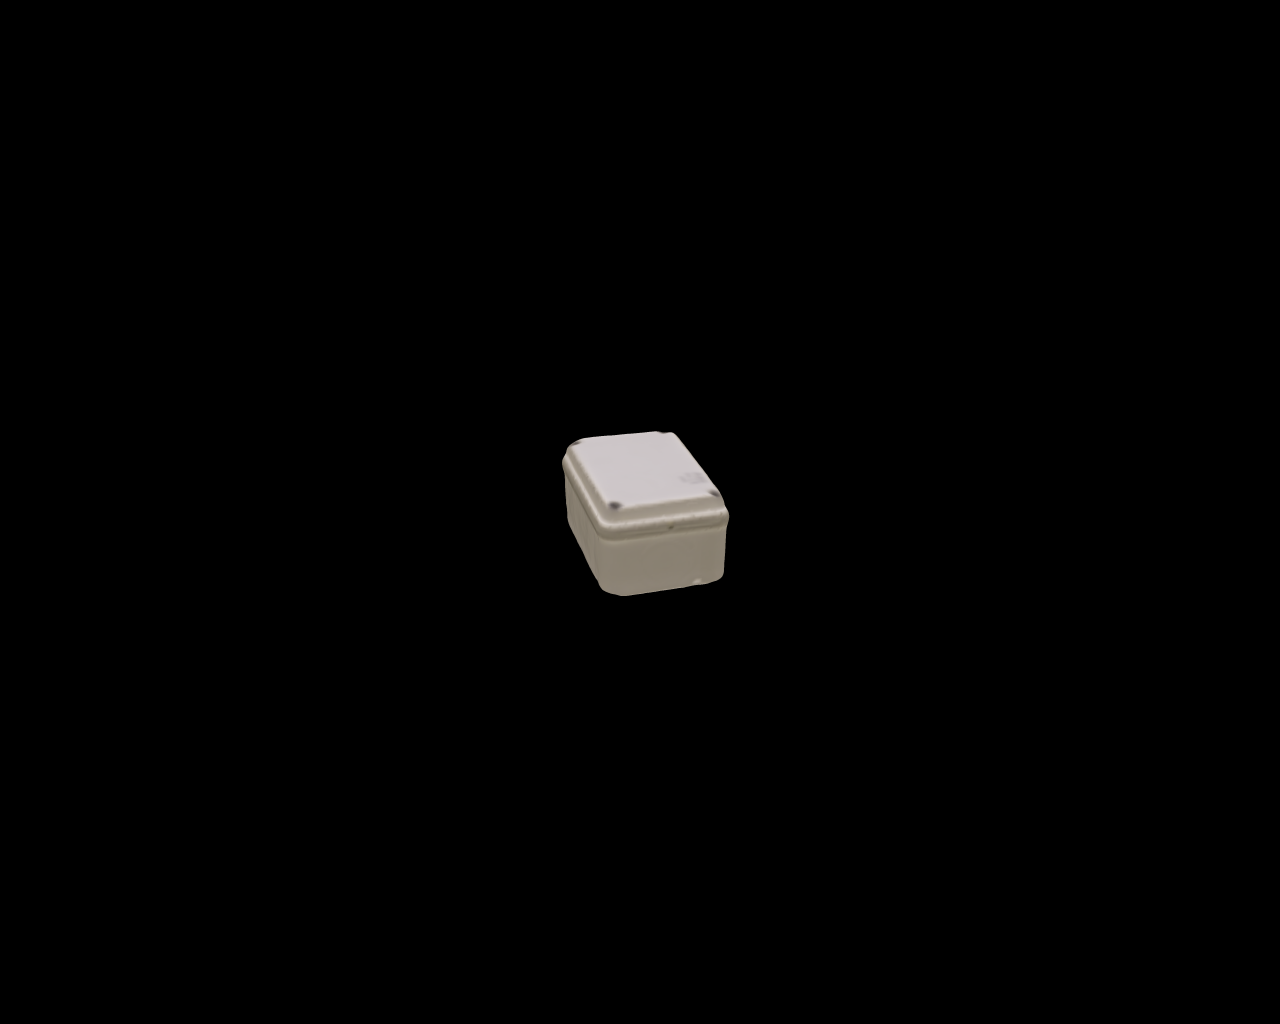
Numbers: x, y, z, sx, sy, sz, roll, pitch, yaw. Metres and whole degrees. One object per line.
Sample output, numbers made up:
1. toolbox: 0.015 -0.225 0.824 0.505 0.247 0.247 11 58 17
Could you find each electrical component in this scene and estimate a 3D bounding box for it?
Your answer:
1. electrical component: 0.001 -0.003 0.650 0.078 0.057 0.113 -7 27 -14
